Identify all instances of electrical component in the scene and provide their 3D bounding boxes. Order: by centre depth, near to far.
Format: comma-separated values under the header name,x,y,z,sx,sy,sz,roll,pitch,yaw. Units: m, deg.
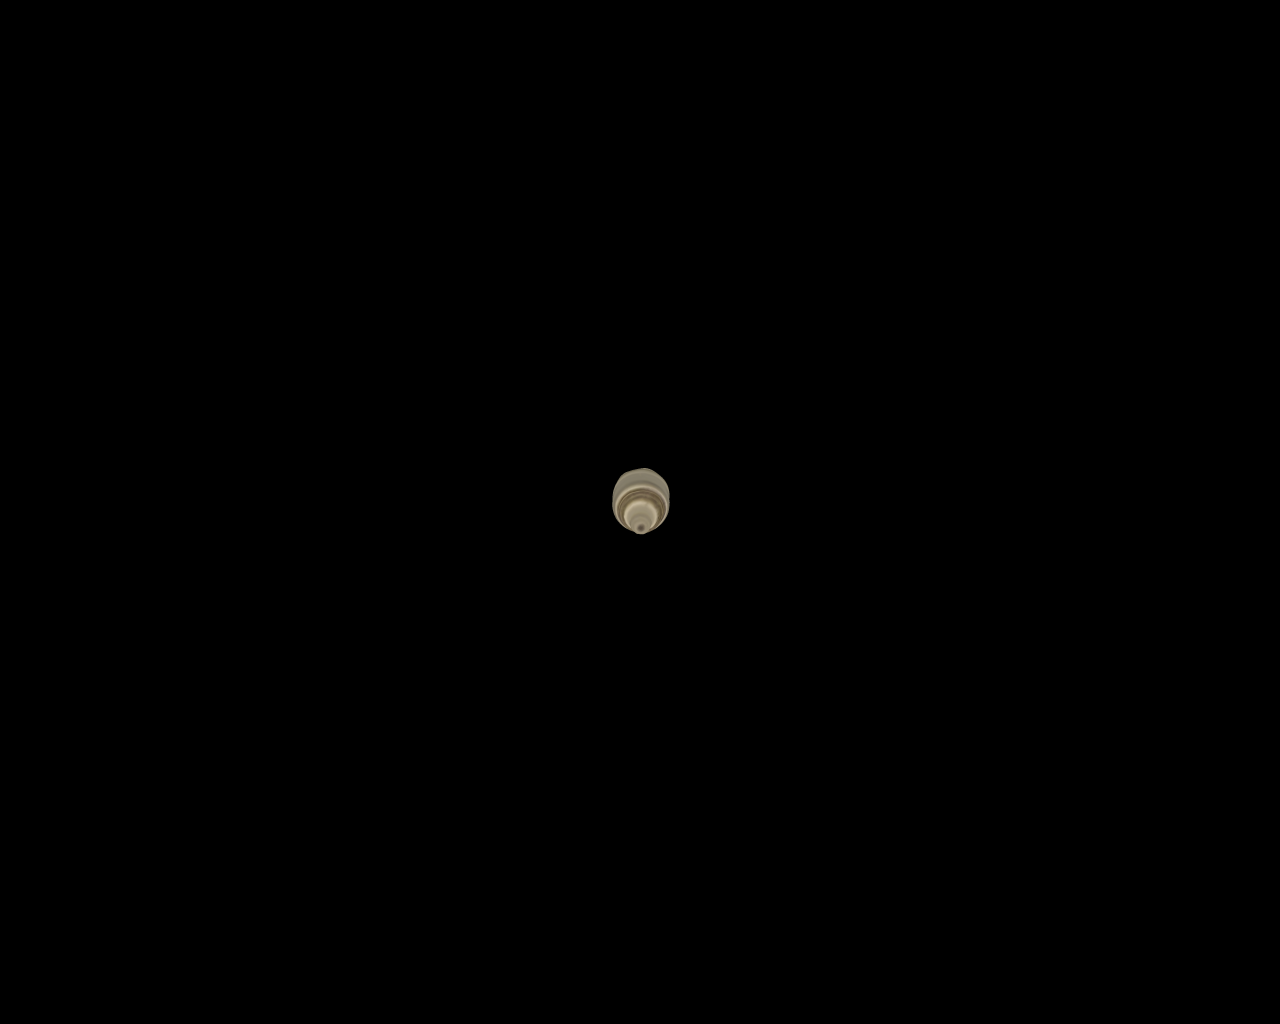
name,x,y,z,sx,sy,sz,roll,pitch,yaw
electrical component,0.001,-0.003,0.650,0.035,0.035,0.061,0,23,0
